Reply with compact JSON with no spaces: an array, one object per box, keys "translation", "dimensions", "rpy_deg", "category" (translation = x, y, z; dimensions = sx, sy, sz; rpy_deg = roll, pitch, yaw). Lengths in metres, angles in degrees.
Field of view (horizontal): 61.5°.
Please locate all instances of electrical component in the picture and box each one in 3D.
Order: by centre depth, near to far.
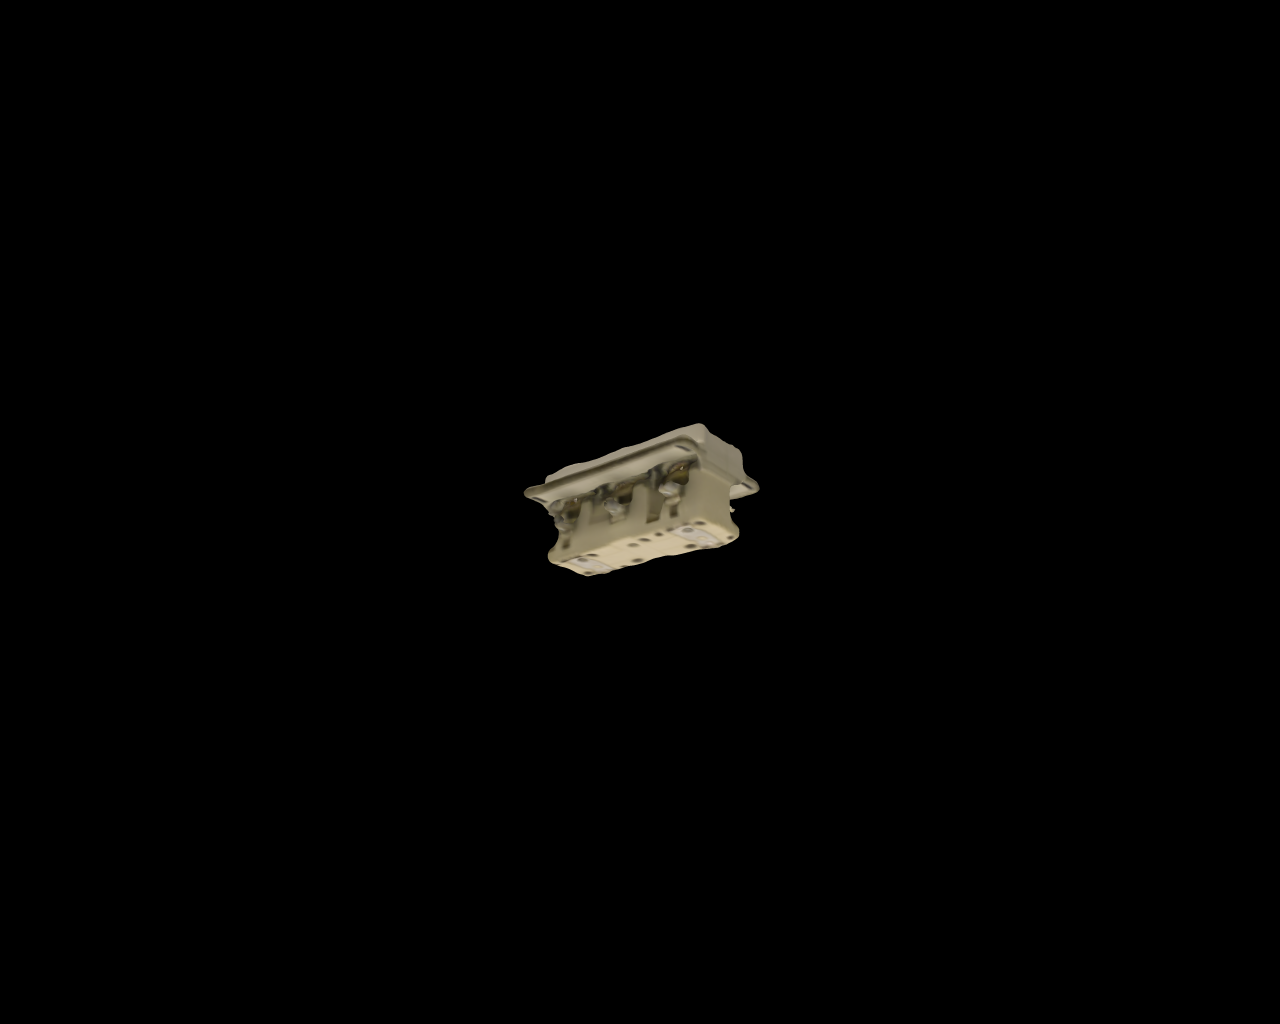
[{"translation":[0.001,-0.003,0.650],"dimensions":[0.121,0.063,0.078],"rpy_deg":[-16,-27,34],"category":"electrical component"}]
